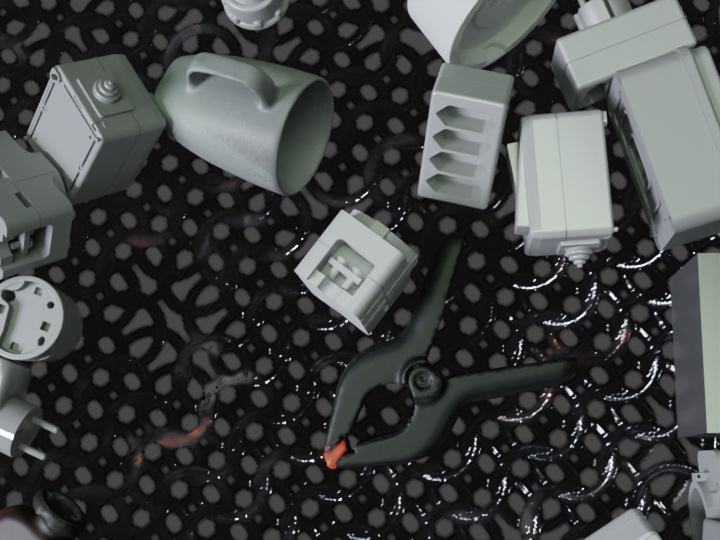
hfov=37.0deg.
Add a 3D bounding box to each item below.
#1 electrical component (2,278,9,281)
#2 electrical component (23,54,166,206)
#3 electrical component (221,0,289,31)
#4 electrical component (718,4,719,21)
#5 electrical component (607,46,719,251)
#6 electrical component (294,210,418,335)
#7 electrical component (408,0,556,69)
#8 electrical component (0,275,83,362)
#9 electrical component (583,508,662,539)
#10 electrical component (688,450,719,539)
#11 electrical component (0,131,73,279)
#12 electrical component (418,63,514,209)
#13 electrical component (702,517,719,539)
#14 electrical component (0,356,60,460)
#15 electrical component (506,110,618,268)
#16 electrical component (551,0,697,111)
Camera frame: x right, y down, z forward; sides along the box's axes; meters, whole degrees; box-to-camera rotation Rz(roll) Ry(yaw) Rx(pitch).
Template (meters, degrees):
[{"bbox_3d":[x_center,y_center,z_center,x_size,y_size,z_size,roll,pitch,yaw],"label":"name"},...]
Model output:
[{"bbox_3d":[-0.276,-0.001,0.734,0.081,0.042,0.063,29,80,9],"label":"electrical component"},{"bbox_3d":[-0.171,-0.097,0.713,0.061,0.096,0.061,-23,75,-40],"label":"electrical component"},{"bbox_3d":[-0.076,-0.198,0.742,0.048,0.062,0.048,-1,79,5],"label":"electrical component"},{"bbox_3d":[0.267,-0.141,0.678,0.056,0.108,0.108,-3,79,7],"label":"electrical component"},{"bbox_3d":[0.206,-0.077,0.687,0.057,0.078,0.113,-18,78,5],"label":"electrical component"},{"bbox_3d":[0.000,0.000,0.684,0.050,0.089,0.055,37,85,10],"label":"electrical component"},{"bbox_3d":[0.080,-0.190,0.706,0.108,0.108,0.060,-40,73,-3],"label":"electrical component"},{"bbox_3d":[-0.217,0.035,0.718,0.055,0.047,0.055,-1,79,5],"label":"electrical component"},{"bbox_3d":[0.148,0.197,0.647,0.096,0.061,0.061,-35,92,4],"label":"electrical component"},{"bbox_3d":[0.235,0.154,0.654,0.056,0.050,0.089,-4,80,4],"label":"electrical component"},{"bbox_3d":[-0.232,-0.045,0.709,0.056,0.050,0.089,-23,56,-40],"label":"electrical component"},{"bbox_3d":[0.072,-0.098,0.709,0.047,0.083,0.075,12,43,7],"label":"electrical component"},{"bbox_3d":[0.217,0.180,0.591,0.047,0.065,0.076,7,81,6],"label":"electrical component"},{"bbox_3d":[-0.237,0.099,0.709,0.079,0.044,0.077,23,82,9],"label":"electrical component"},{"bbox_3d":[0.129,-0.048,0.696,0.061,0.061,0.096,-4,79,4],"label":"electrical component"},{"bbox_3d":[0.168,-0.161,0.721,0.083,0.047,0.075,-21,78,1],"label":"electrical component"}]
